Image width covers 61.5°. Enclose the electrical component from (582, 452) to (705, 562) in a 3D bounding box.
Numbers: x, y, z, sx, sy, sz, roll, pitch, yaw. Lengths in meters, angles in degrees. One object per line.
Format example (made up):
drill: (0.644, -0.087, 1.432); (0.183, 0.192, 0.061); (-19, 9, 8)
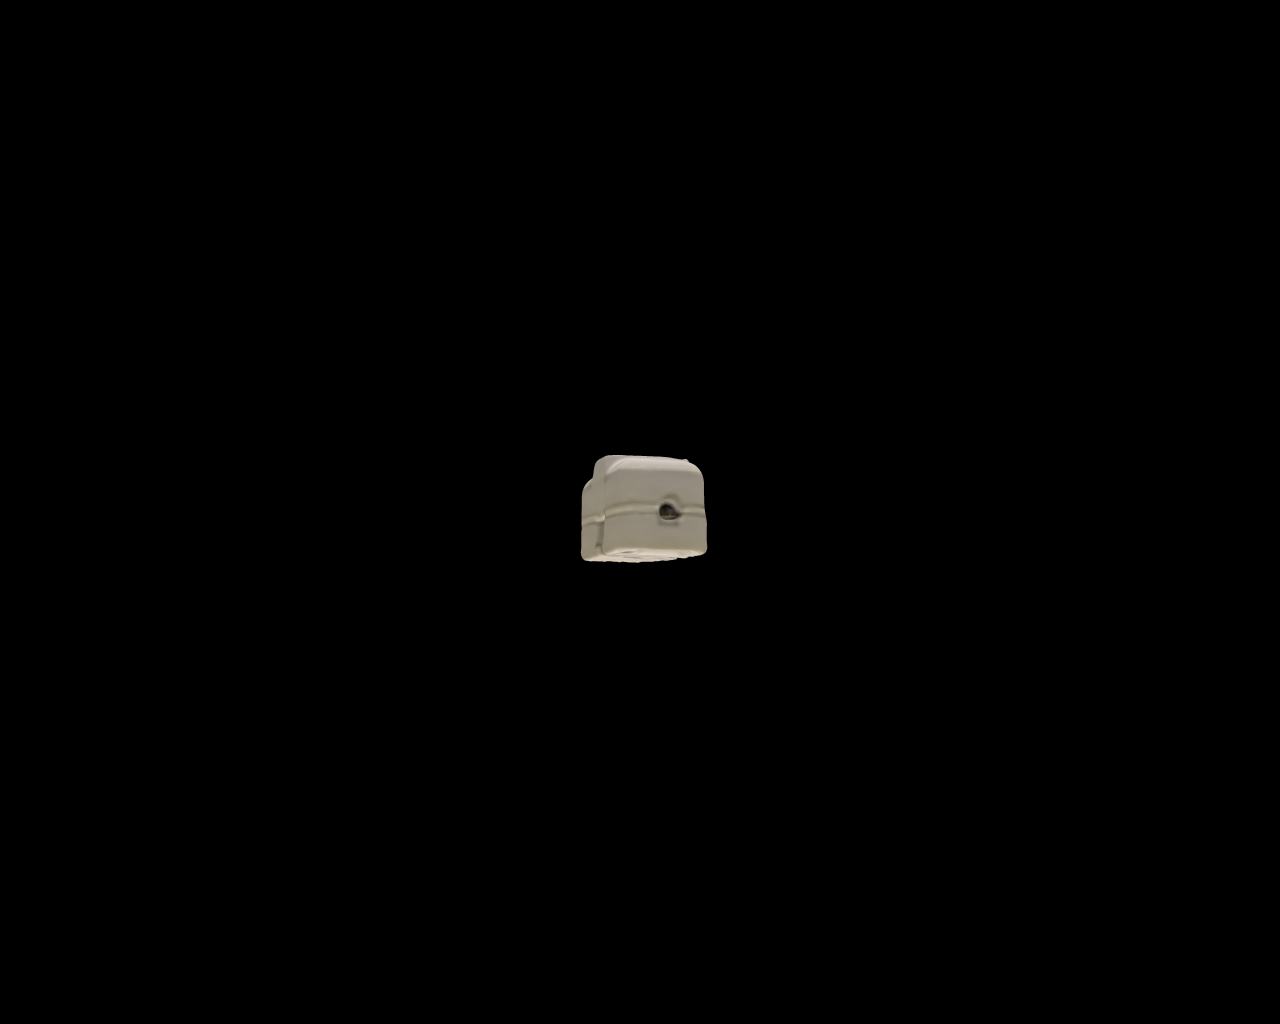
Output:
electrical component: (0.001, -0.003, 0.650); (0.054, 0.059, 0.095); (2, -7, -19)
